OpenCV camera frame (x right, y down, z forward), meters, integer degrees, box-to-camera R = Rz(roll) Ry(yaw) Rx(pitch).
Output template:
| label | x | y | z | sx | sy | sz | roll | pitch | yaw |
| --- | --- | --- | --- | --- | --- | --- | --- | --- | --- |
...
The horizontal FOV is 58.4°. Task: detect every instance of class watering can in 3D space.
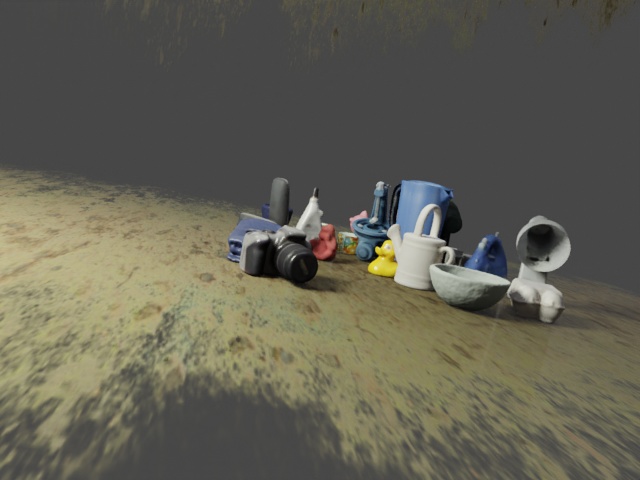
| label | x | y | z | sx | sy | sz | roll | pitch | yaw |
| --- | --- | --- | --- | --- | --- | --- | --- | --- | --- |
| watering can | 0.232 | 0.010 | 1.327 | 0.172 | 0.194 | 0.101 | 13 | 8 | 17 |

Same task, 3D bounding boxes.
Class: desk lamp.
| label | x | y | z | sx | sy | sz | roll | pitch | yaw |
| --- | --- | --- | --- | --- | --- | --- | --- | --- | --- |
| desk lamp | 0.530 | 0.047 | 1.414 | 0.117 | 0.213 | 0.203 | 13 | 7 | 12 |

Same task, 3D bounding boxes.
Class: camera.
| label | x | y | z | sx | sy | sz | roll | pitch | yaw |
| --- | --- | --- | --- | --- | --- | --- | --- | --- | --- |
| camera | -0.068 | 0.027 | 1.109 | 0.143 | 0.101 | 0.136 | 8 | 8 | -24 |

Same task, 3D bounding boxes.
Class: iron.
| label | x | y | z | sx | sy | sz | roll | pitch | yaw |
| --- | --- | --- | --- | --- | --- | --- | --- | --- | --- |
| iron | 0.455 | 0.048 | 1.580 | 0.118 | 0.141 | 0.259 | 14 | 8 | 25 |

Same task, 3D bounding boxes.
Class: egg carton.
| label | x | y | z | sx | sy | sz | roll | pitch | yaw |
| --- | --- | --- | --- | --- | --- | --- | --- | --- | --- |
| egg carton | 0.466 | 0.130 | 1.249 | 0.107 | 0.069 | 0.150 | 12 | 7 | 9 |

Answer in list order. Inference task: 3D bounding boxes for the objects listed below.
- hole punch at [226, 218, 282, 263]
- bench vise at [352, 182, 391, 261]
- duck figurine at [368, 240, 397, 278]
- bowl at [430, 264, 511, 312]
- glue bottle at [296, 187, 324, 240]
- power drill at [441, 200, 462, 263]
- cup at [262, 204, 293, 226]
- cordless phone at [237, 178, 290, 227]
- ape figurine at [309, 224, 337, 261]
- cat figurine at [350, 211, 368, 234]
| label | x | y | z | sx | sy | sz | roll | pitch | yaw |
| --- | --- | --- | --- | --- | --- | --- | --- | --- | --- |
| hole punch | -0.135 | 0.005 | 1.221 | 0.108 | 0.091 | 0.101 | 12 | 7 | 7 |
| bench vise | 0.152 | -0.057 | 1.623 | 0.121 | 0.220 | 0.207 | 11 | 7 | -1 |
| duck figurine | 0.173 | 0.044 | 1.402 | 0.105 | 0.086 | 0.077 | 7 | 8 | -28 |
| bowl | 0.303 | 0.104 | 1.184 | 0.167 | 0.075 | 0.167 | 11 | 7 | -1 |
| glue bottle | -0.023 | -0.055 | 1.524 | 0.078 | 0.173 | 0.037 | 7 | 8 | -26 |
| power drill | 0.350 | -0.016 | 1.656 | 0.075 | 0.208 | 0.229 | 11 | 7 | -2 |
| cup | -0.130 | -0.054 | 1.665 | 0.091 | 0.095 | 0.117 | 11 | 7 | -4 |
| cordless phone | -0.127 | -0.062 | 1.375 | 0.147 | 0.185 | 0.094 | 17 | 9 | 38 |
| ape figurine | 0.013 | 0.005 | 1.439 | 0.076 | 0.092 | 0.077 | 6 | 9 | -36 |
| cat figurine | 0.148 | -0.033 | 1.837 | 0.128 | 0.118 | 0.067 | 10 | 7 | -10 |
